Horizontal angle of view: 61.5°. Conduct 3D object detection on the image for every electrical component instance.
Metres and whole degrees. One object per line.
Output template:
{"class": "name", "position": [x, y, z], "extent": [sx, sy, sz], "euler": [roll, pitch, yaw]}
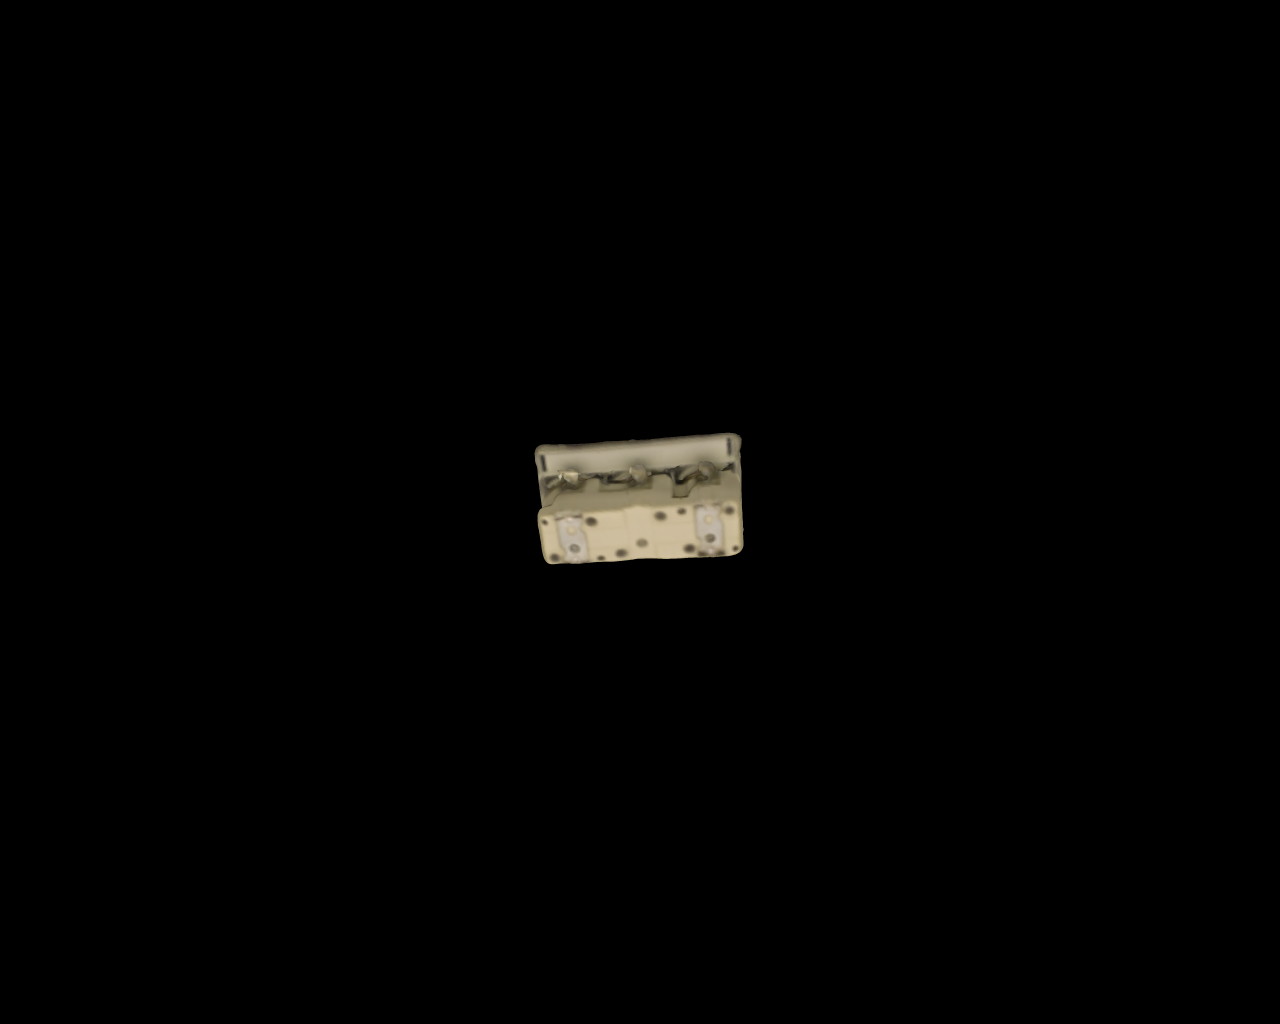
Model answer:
{"class": "electrical component", "position": [0.001, -0.003, 0.650], "extent": [0.121, 0.078, 0.063], "euler": [-3, 35, 2]}
